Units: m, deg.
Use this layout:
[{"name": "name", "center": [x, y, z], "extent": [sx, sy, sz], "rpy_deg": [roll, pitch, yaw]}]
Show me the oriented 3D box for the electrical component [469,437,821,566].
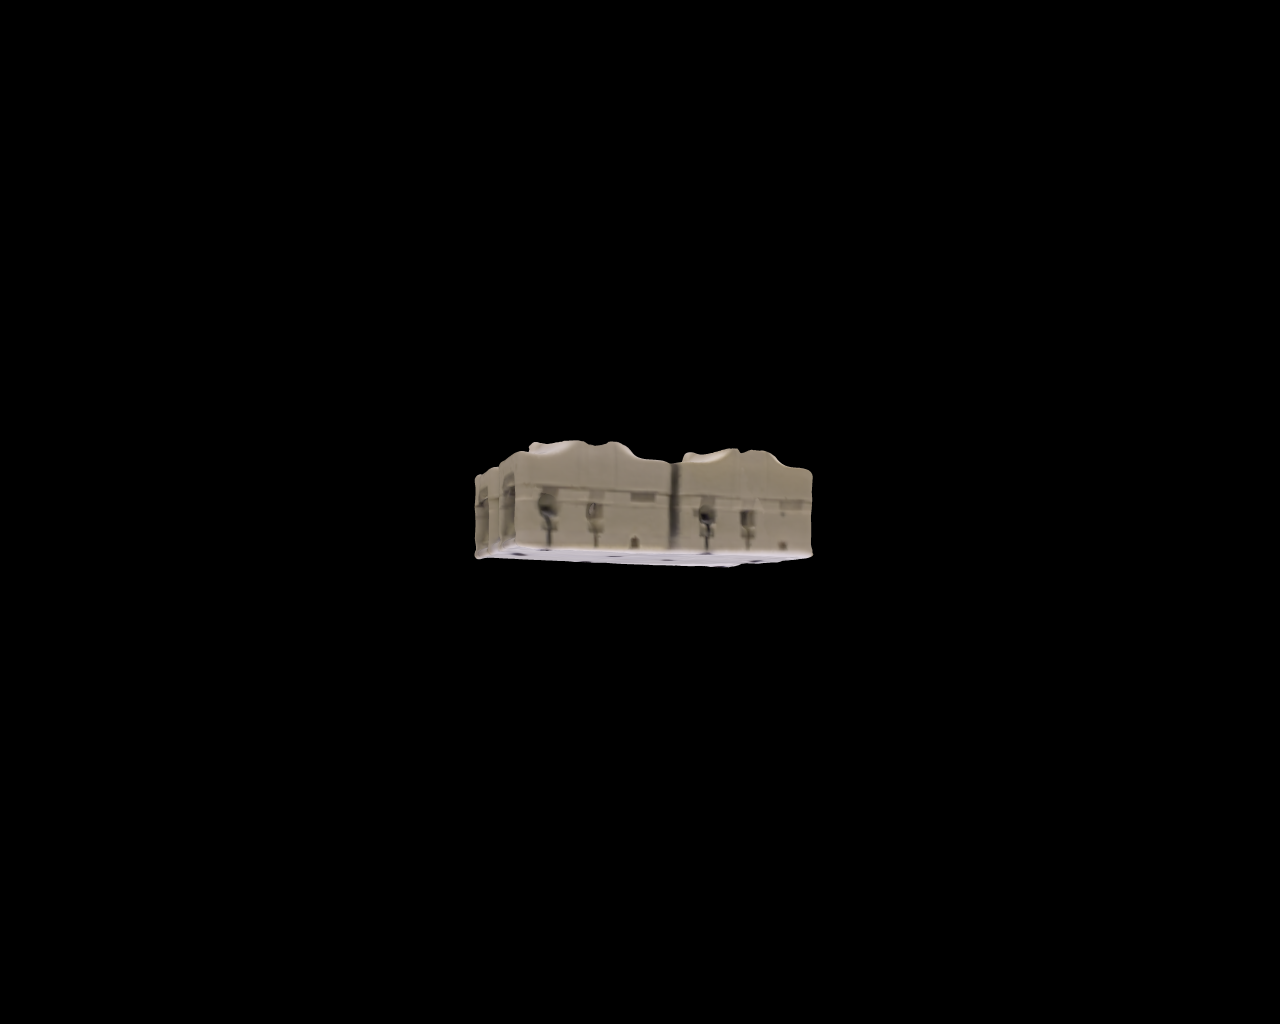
[{"name": "electrical component", "center": [0.001, -0.003, 0.650], "extent": [0.186, 0.060, 0.105], "rpy_deg": [3, -7, -22]}]
